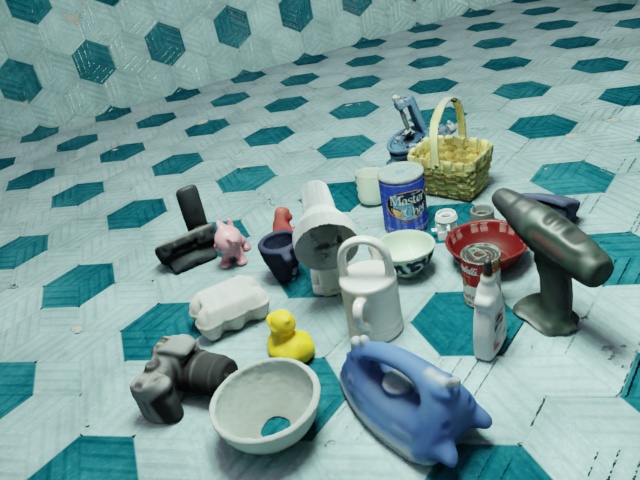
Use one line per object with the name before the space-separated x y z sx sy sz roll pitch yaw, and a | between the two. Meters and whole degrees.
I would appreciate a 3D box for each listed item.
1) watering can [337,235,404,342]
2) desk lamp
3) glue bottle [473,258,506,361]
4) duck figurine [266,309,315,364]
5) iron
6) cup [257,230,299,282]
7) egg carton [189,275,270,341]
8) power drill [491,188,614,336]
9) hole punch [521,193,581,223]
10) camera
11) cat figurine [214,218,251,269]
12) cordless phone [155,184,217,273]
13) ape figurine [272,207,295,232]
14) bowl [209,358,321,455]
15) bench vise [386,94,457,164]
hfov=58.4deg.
watering can | 0.083 0.072 0.990 0.101 0.194 0.172 -11 30 1
desk lamp | 0.010 0.004 1.112 0.118 0.214 0.203 -12 30 0
glue bottle | 0.263 0.102 0.895 0.037 0.173 0.078 9 36 32
duck figurine | -0.057 0.163 0.994 0.078 0.086 0.104 -30 35 -29
iron | 0.107 0.201 0.815 0.119 0.142 0.257 -33 36 -32
cup | -0.072 0.044 1.191 0.092 0.095 0.117 -19 31 -11
egg carton | -0.175 0.128 1.111 0.150 0.069 0.107 -24 32 -20
power drill | 0.363 0.040 0.930 0.076 0.209 0.228 -23 32 -18
hole punch | 0.477 -0.071 1.196 0.108 0.091 0.101 16 40 39
camera | -0.216 0.220 0.939 0.136 0.101 0.143 4 33 25
cat figurine | -0.204 -0.002 1.294 0.067 0.118 0.127 -10 30 3
cordless phone | -0.320 -0.032 1.318 0.148 0.185 0.093 -27 33 -24
ape figurine | -0.081 -0.035 1.333 0.076 0.092 0.077 -25 32 -21
bowl | -0.075 0.258 0.850 0.167 0.075 0.167 -9 30 5
bench vise | 0.258 -0.298 1.530 0.208 0.220 0.121 -30 35 -29
